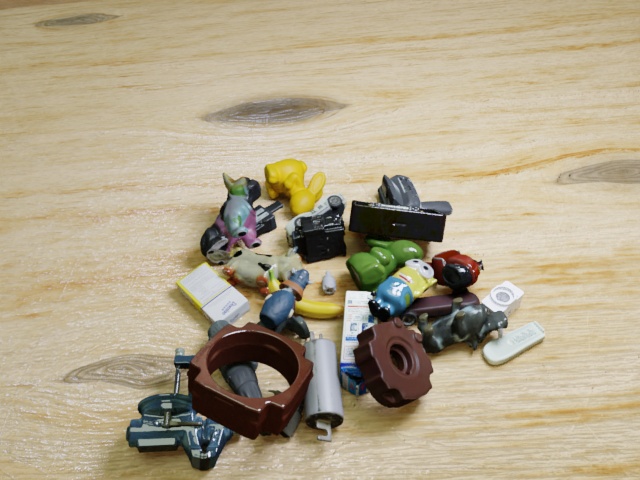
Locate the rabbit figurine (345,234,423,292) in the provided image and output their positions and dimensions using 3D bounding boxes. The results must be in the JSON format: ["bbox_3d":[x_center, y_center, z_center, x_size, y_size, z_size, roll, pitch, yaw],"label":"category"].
[{"bbox_3d":[0.158,0.056,1.277,0.170,0.121,0.159,-25,30,-8],"label":"rabbit figurine"}]

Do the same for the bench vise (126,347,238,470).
[{"bbox_3d":[-0.260,0.322,1.063,0.224,0.128,0.241,-6,50,-3],"label":"bench vise"}]

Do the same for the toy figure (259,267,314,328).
[{"bbox_3d":[-0.074,0.122,1.169,0.058,0.064,0.154,-16,27,48],"label":"toy figure"}]

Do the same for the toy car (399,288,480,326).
[{"bbox_3d":[0.257,0.152,1.209,0.202,0.053,0.089,-8,30,0],"label":"toy car"}]

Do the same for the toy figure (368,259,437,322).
[{"bbox_3d":[0.176,0.109,1.170,0.082,0.089,0.180,47,58,8],"label":"toy figure"}]

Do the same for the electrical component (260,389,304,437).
[{"bbox_3d":[-0.079,0.342,1.059,0.045,0.078,0.102,-20,33,49],"label":"electrical component"}]

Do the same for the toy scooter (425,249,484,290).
[{"bbox_3d":[0.314,0.064,1.253,0.135,0.075,0.184,-17,10,-32],"label":"toy scooter"}]

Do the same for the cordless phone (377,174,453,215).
[{"bbox_3d":[0.261,-0.115,1.464,0.184,0.088,0.147,-2,44,-11],"label":"cordless phone"}]

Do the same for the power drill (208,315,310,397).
[{"bbox_3d":[-0.124,0.236,1.164,0.207,0.085,0.232,-36,52,-17],"label":"power drill"}]

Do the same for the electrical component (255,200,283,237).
[{"bbox_3d":[-0.153,-0.059,1.465,0.119,0.047,0.075,-37,53,-27],"label":"electrical component"}]

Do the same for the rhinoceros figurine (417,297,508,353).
[{"bbox_3d":[0.300,0.187,1.135,0.190,0.112,0.073,-19,17,5],"label":"rhinoceros figurine"}]

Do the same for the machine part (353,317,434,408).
[{"bbox_3d":[0.149,0.241,1.065,0.179,0.056,0.179,24,47,-28],"label":"machine part"}]

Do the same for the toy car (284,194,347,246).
[{"bbox_3d":[-0.008,-0.054,1.424,0.202,0.073,0.056,-36,53,-25],"label":"toy car"}]

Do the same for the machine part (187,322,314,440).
[{"bbox_3d":[-0.129,0.258,1.006,0.201,0.087,0.201,21,33,15],"label":"machine part"}]

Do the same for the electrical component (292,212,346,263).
[{"bbox_3d":[-0.003,-0.004,1.348,0.134,0.114,0.058,-11,42,-4],"label":"electrical component"}]

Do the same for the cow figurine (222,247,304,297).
[{"bbox_3d":[-0.127,0.070,1.317,0.195,0.085,0.127,11,54,18],"label":"cow figurine"}]

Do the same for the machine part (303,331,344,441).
[{"bbox_3d":[0.004,0.289,1.090,0.079,0.079,0.243,-7,45,0],"label":"machine part"}]

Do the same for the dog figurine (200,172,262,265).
[{"bbox_3d":[-0.232,-0.067,1.395,0.192,0.108,0.219,-27,54,17],"label":"dog figurine"}]

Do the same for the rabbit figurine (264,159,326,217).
[{"bbox_3d":[-0.063,-0.136,1.506,0.162,0.121,0.173,-14,59,-20],"label":"rabbit figurine"}]

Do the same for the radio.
[{"bbox_3d":[0.186,-0.049,1.331,0.230,0.073,0.131,8,10,1],"label":"radio"}]
